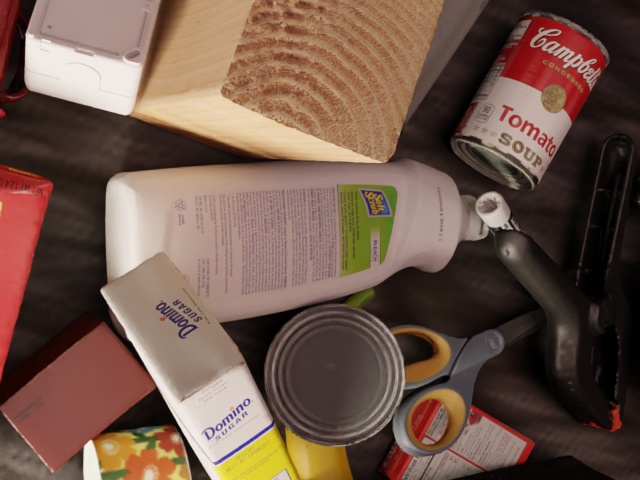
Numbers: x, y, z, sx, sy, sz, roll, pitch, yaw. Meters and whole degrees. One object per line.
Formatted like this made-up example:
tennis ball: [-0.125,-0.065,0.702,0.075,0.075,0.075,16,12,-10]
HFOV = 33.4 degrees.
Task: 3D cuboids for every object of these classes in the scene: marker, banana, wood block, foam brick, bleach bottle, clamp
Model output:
marker: [0.136,0.006,0.726,0.020,0.020,0.121,-54,139,-10]
banana: [0.010,0.131,0.701,0.069,0.037,0.198,-3,95,-20]
wood block: [-0.030,-0.098,0.574,0.090,0.206,0.091,20,87,-23]
foam brick: [-0.146,0.087,0.626,0.078,0.051,0.053,-39,107,-15]
bleach bottle: [-0.004,0.001,0.672,0.250,0.068,0.102,-4,100,-25]
clamp: [0.178,0.048,0.740,0.164,0.036,0.210,-27,117,-41]

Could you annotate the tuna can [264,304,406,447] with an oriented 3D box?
tuna can: [0.009,0.082,0.656,0.086,0.034,0.086,0,86,0]

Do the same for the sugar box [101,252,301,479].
sugar box: [-0.057,0.095,0.596,0.048,0.093,0.176,-31,141,-14]

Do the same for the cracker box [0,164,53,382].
cracker box: [-0.252,0.048,0.569,0.164,0.072,0.214,16,89,-22]

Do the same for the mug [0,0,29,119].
mug: [-0.198,-0.113,0.576,0.117,0.093,0.081,19,81,-53]

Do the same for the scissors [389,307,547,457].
scissors: [0.113,0.091,0.727,0.201,0.016,0.096,-3,74,-29]

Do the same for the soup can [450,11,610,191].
soup can: [0.140,-0.093,0.720,0.068,0.069,0.102,34,83,-21]

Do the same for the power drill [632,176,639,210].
power drill: [0.320,-0.095,0.800,0.184,0.057,0.188,6,95,-26]

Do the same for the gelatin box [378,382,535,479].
gelatin box: [0.095,0.151,0.742,0.089,0.030,0.073,33,83,-21]
